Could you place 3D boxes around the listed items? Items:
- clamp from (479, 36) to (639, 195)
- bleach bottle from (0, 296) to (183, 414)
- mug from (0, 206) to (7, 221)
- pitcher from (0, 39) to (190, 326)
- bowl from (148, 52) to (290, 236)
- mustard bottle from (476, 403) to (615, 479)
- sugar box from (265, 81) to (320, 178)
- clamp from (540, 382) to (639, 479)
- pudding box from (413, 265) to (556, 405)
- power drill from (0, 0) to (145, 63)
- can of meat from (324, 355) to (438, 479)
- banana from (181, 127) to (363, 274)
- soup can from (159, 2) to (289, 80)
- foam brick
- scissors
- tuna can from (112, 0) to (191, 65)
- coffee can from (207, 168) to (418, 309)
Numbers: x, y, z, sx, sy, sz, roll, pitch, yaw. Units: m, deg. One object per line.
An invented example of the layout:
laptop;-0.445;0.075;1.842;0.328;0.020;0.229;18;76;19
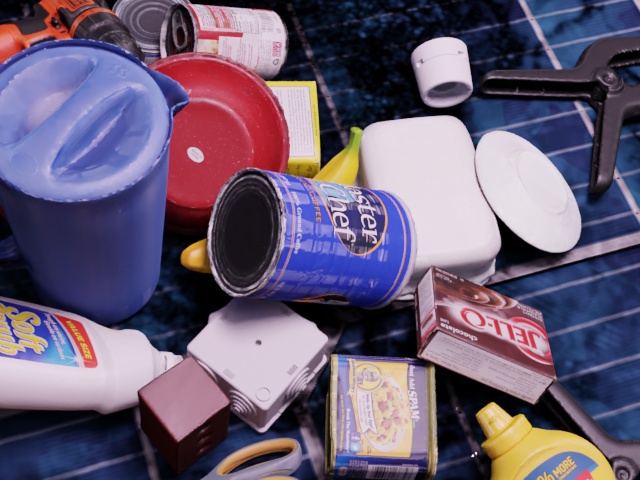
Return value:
clamp;0.270;-0.152;1.059;0.165;0.036;0.209;41;62;15
bleach bottle;-0.230;0.085;0.824;0.250;0.068;0.102;9;34;-24
mug;-0.249;-0.072;0.926;0.081;0.093;0.117;-24;30;-25
pitcher;-0.188;-0.025;0.810;0.149;0.243;0.145;16;60;1
bowl;-0.103;-0.077;0.906;0.162;0.055;0.162;-1;103;-6
mustard bottle;0.185;0.203;0.807;0.096;0.058;0.191;-38;83;-3
sugar box;-0.089;-0.098;0.978;0.176;0.048;0.093;-1;61;-4
clamp;0.229;0.199;0.859;0.171;0.039;0.120;27;74;9
pudding box;0.134;0.077;0.880;0.113;0.039;0.090;21;30;-11
power drill;-0.264;-0.162;0.954;0.187;0.057;0.185;-24;38;-20
can of meat;0.048;0.142;0.855;0.084;0.057;0.102;3;60;-3
banana;-0.034;-0.021;0.932;0.197;0.069;0.037;-39;38;-17
soup can;-0.089;-0.183;0.994;0.102;0.069;0.068;-4;59;-35
foam brick;-0.105;0.136;0.827;0.053;0.078;0.051;-34;69;-23
scissors;-0.097;0.205;0.800;0.201;0.016;0.096;-23;28;-20
tuna can;-0.161;-0.204;1.034;0.086;0.034;0.086;3;61;-6
coffee can;-0.006;0.001;0.869;0.140;0.103;0.103;7;55;-38
